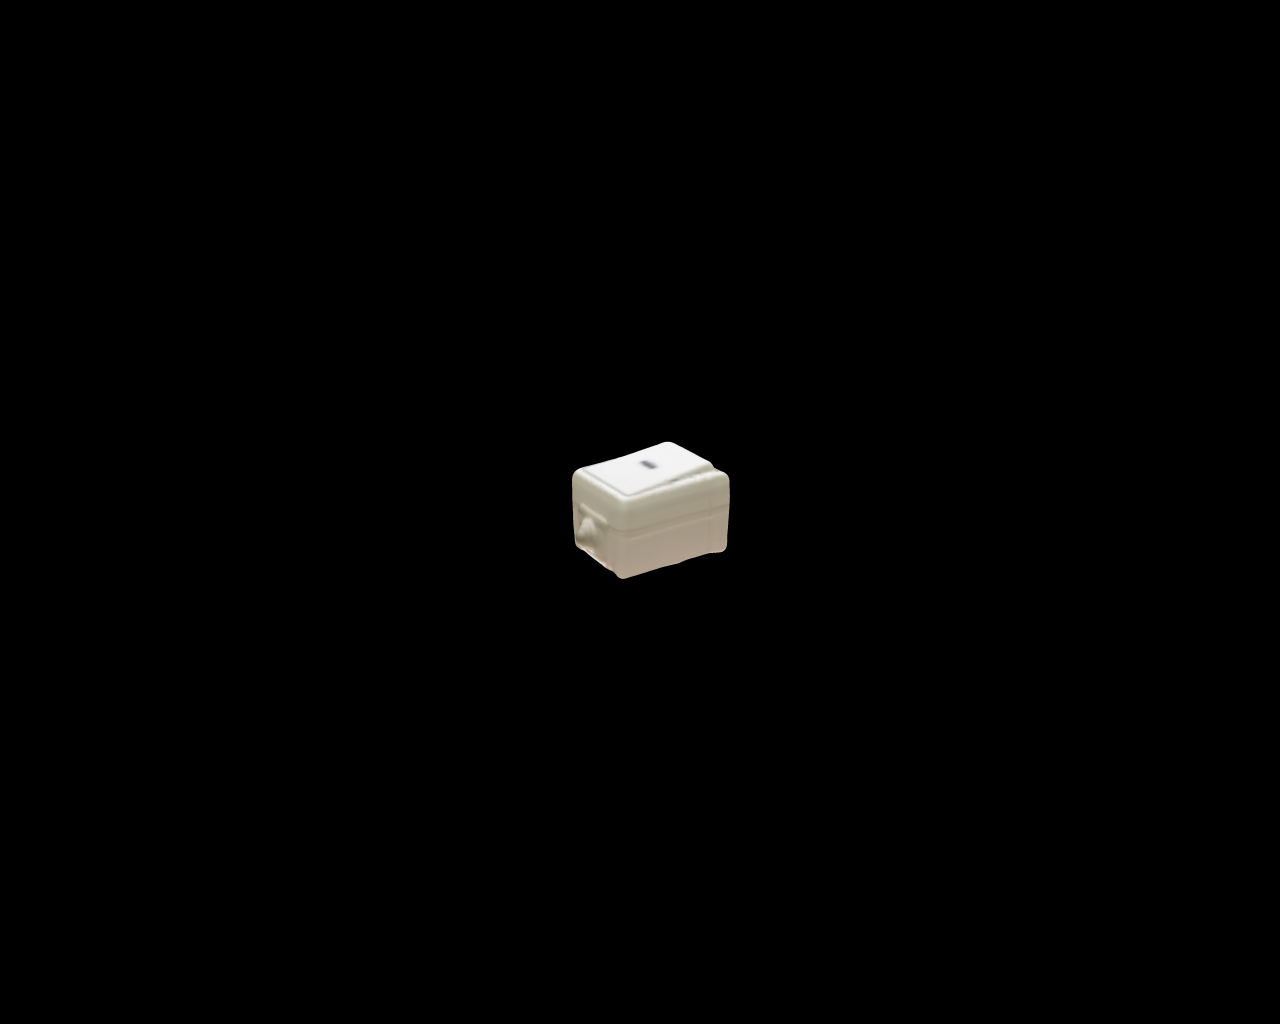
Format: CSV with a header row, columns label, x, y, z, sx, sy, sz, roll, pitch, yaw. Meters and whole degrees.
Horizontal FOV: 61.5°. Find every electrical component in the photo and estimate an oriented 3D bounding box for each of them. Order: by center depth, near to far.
label,x,y,z,sx,sy,sz,roll,pitch,yaw
electrical component,0.001,-0.003,0.650,0.096,0.061,0.062,-14,27,-29
